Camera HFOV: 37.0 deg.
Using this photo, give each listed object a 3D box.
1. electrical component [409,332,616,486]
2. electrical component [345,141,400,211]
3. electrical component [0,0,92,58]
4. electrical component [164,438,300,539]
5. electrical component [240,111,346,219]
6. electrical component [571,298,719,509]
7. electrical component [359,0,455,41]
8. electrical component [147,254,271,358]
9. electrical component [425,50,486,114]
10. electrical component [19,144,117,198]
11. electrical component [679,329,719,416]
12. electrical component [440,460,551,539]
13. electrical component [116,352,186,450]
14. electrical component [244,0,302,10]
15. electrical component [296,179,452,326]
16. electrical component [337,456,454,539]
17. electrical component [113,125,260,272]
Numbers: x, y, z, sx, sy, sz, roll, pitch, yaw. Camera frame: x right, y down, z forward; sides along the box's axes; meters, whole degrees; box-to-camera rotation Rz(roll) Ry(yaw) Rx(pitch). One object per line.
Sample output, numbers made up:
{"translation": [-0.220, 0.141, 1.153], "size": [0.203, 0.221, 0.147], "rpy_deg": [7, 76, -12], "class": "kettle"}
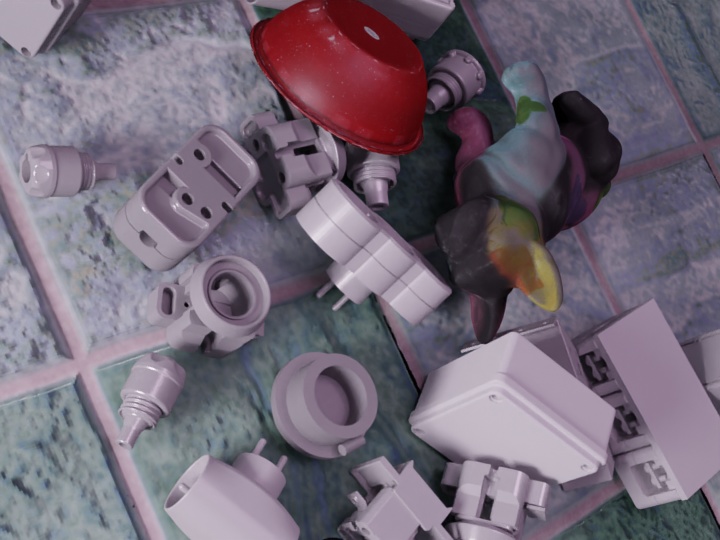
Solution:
{"translation": [0.112, 0.110, 0.797], "size": [0.109, 0.109, 0.056], "rpy_deg": [37, 51, -16], "class": "electrical component"}
{"translation": [0.011, -0.078, 0.855], "size": [0.043, 0.043, 0.062], "rpy_deg": [7, 67, -33], "class": "electrical component"}
{"translation": [-0.235, -0.208, 0.719], "size": [0.113, 0.078, 0.057], "rpy_deg": [41, 49, -13], "class": "electrical component"}
{"translation": [-0.073, 0.145, 0.693], "size": [0.077, 0.043, 0.079], "rpy_deg": [42, 52, -13], "class": "electrical component"}
{"translation": [-0.048, -0.082, 0.807], "size": [0.057, 0.058, 0.078], "rpy_deg": [-18, 80, -36], "class": "electrical component"}
{"translation": [0.241, 0.114, 0.916], "size": [0.089, 0.062, 0.150], "rpy_deg": [-25, 85, -40], "class": "electrical component"}
{"translation": [0.028, -0.247, 0.937], "size": [0.096, 0.061, 0.061], "rpy_deg": [12, 62, -22], "class": "electrical component"}
{"translation": [-0.095, 0.024, 0.724], "size": [0.078, 0.057, 0.058], "rpy_deg": [15, 61, -29], "class": "electrical component"}
{"translation": [0.076, -0.159, 0.938], "size": [0.048, 0.048, 0.062], "rpy_deg": [49, 57, -6], "class": "electrical component"}
{"translation": [-0.191, -0.065, 0.712], "size": [0.061, 0.035, 0.035], "rpy_deg": [-4, 72, -39], "class": "electrical component"}
{"translation": [0.322, 0.096, 0.959], "size": [0.061, 0.096, 0.061], "rpy_deg": [34, 54, -22], "class": "electrical component"}
{"translation": [0.094, 0.178, 0.781], "size": [0.078, 0.058, 0.057], "rpy_deg": [9, 62, 18], "class": "electrical component"}
{"translation": [-0.137, 0.085, 0.682], "size": [0.035, 0.035, 0.061], "rpy_deg": [34, 56, -18], "class": "electrical component"}
{"translation": [-0.058, -0.250, 0.885], "size": [0.077, 0.043, 0.079], "rpy_deg": [0, 69, -35], "class": "electrical component"}
{"translation": [0.000, 0.000, 0.799], "size": [0.138, 0.074, 0.052], "rpy_deg": [40, 11, -35], "class": "electrical component"}
{"translation": [0.022, 0.173, 0.749], "size": [0.081, 0.042, 0.064], "rpy_deg": [50, 54, -5], "class": "electrical component"}
{"translation": [-0.121, -0.047, 0.737], "size": [0.054, 0.059, 0.095], "rpy_deg": [45, 51, -10], "class": "electrical component"}
